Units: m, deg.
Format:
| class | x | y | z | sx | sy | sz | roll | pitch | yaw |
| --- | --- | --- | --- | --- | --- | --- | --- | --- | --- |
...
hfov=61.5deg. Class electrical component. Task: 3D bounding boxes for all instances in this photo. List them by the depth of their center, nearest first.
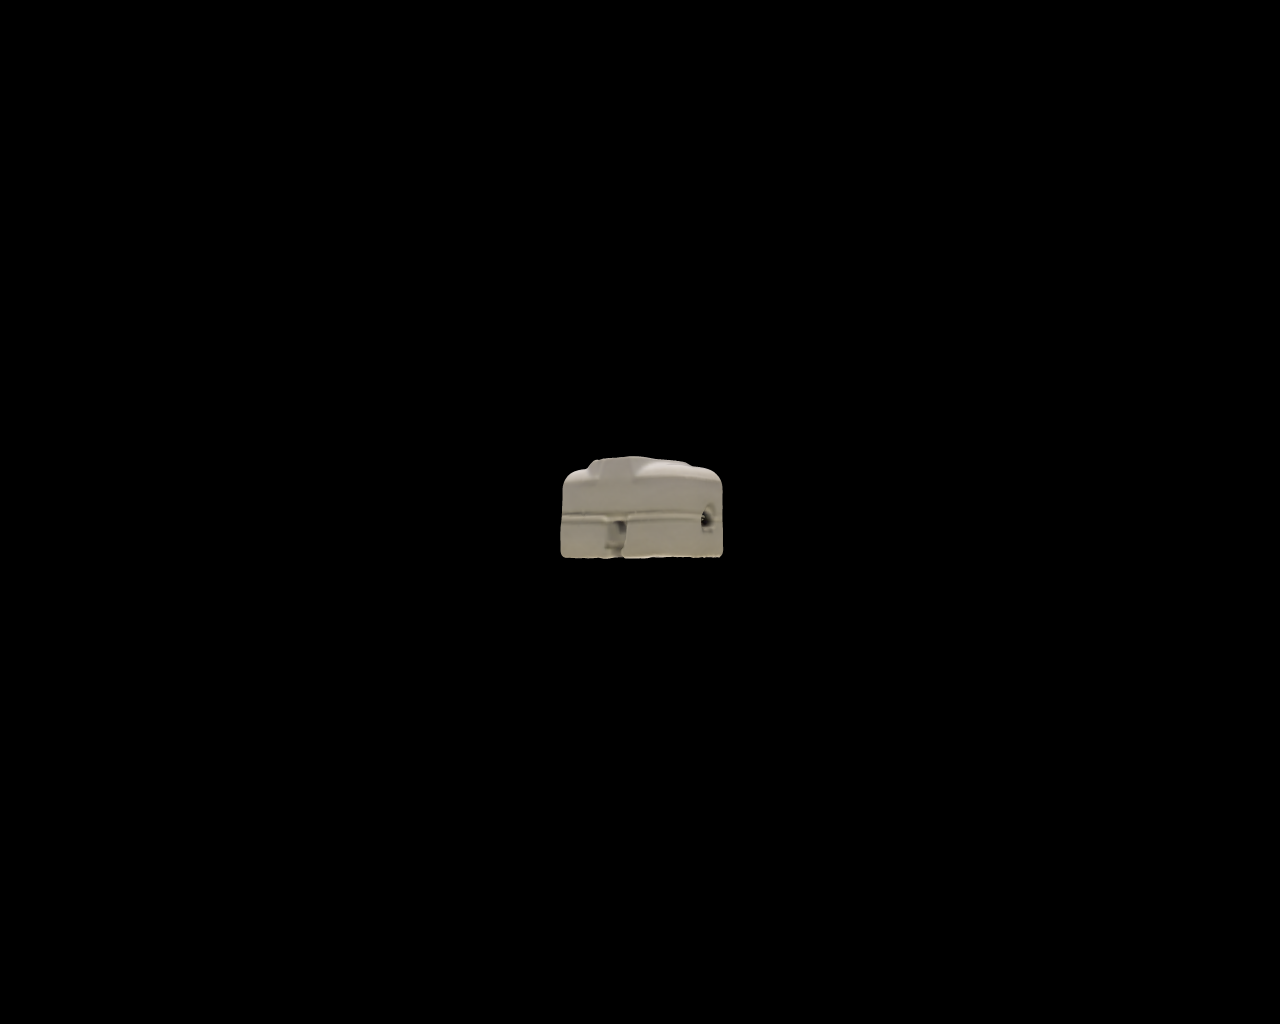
| class | x | y | z | sx | sy | sz | roll | pitch | yaw |
| --- | --- | --- | --- | --- | --- | --- | --- | --- | --- |
| electrical component | 0.001 | -0.003 | 0.650 | 0.095 | 0.059 | 0.054 | -1 | -2 | 34 |
